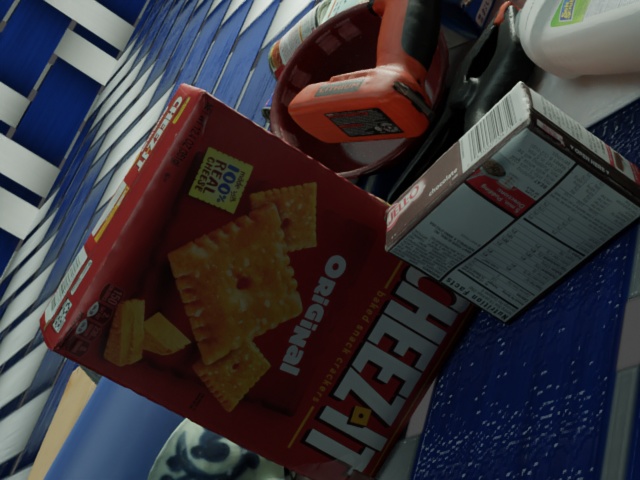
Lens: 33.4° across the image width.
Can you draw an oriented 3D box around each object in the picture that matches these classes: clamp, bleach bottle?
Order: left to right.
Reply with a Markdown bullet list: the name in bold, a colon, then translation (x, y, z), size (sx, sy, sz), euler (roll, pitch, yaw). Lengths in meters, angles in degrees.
- **clamp**: translation (0.104, -0.087, 0.751), size (0.120, 0.039, 0.171), euler (-18, 42, 54)
- **bleach bottle**: translation (0.185, -0.143, 0.601), size (0.102, 0.068, 0.251), euler (-59, 17, -5)

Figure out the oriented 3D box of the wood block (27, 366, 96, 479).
- **wood block**: translation (-0.208, 0.212, 0.986), size (0.091, 0.090, 0.206), euler (-39, 27, 44)

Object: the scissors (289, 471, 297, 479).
- **scissors**: translation (-0.016, 0.098, 0.798), size (0.096, 0.016, 0.202), euler (-57, 20, 5)

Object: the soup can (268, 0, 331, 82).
- **soup can**: translation (-0.002, -0.207, 1.139), size (0.102, 0.068, 0.068), euler (-30, 34, 53)

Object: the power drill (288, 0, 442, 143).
- **power drill**: translation (0.040, -0.166, 0.800), size (0.185, 0.057, 0.187), euler (0, 66, 43)

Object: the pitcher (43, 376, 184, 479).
- **pitcher**: translation (-0.116, 0.141, 0.783), size (0.149, 0.145, 0.242), euler (18, 75, 31)

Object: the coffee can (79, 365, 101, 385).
- **coffee can**: translation (-0.143, 0.070, 0.970), size (0.103, 0.102, 0.140), euler (-33, 17, 51)

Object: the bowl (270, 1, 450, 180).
- **bowl**: translation (0.040, -0.110, 0.854), size (0.162, 0.055, 0.162), euler (-15, 60, 28)

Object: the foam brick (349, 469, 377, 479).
- **foam brick**: translation (0.040, 0.154, 0.523), size (0.053, 0.051, 0.078), euler (-62, 20, -9)

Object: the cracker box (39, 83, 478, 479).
- **cracker box**: translation (-0.028, 0.034, 0.623), size (0.164, 0.213, 0.072), euler (-58, 21, 1)

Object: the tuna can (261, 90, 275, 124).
- **tuna can**: translation (-0.010, -0.111, 0.988), size (0.033, 0.086, 0.086), euler (-59, 19, -8)

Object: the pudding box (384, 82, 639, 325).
- **pudding box**: translation (0.102, -0.015, 0.567), size (0.114, 0.090, 0.039), euler (-44, 26, 35)
